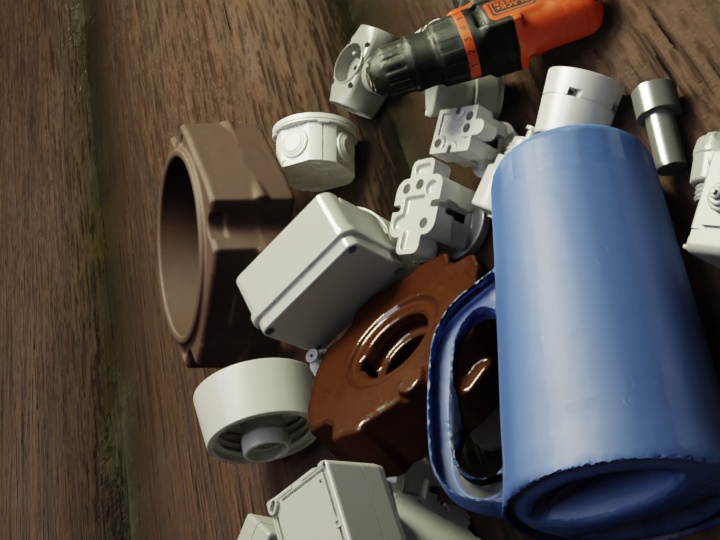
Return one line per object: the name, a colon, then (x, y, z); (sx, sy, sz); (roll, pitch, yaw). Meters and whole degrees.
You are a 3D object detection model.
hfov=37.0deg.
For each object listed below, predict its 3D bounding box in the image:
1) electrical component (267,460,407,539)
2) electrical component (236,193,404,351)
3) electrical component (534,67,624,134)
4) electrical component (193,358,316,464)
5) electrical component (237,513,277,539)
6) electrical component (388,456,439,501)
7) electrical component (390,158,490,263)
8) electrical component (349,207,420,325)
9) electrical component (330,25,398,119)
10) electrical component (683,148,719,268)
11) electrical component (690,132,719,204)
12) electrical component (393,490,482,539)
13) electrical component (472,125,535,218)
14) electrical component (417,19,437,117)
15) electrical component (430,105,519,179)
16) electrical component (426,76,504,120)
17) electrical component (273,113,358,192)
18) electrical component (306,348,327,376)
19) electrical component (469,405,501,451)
electrical component: (-0.007, 0.175, 0.673); (0.062, 0.061, 0.096); (-42, 52, 32)
electrical component: (-0.031, 0.005, 0.848); (0.113, 0.078, 0.057); (-44, 51, 18)
electrical component: (0.155, -0.113, 0.767); (0.055, 0.055, 0.047); (17, 90, 55)
electrical component: (-0.084, 0.128, 0.917); (0.108, 0.108, 0.060); (-40, 50, 34)
electrical component: (-0.045, 0.230, 0.828); (0.076, 0.083, 0.047); (23, 92, 55)
electrical component: (0.020, 0.157, 0.803); (0.057, 0.058, 0.078); (-6, 67, 48)
electrical component: (0.064, -0.041, 0.846); (0.058, 0.057, 0.078); (-5, 68, 52)
electrical component: (0.000, 0.000, 0.904); (0.099, 0.064, 0.099); (-27, 53, 43)
electrical component: (0.015, -0.181, 0.994); (0.079, 0.044, 0.077); (26, 94, 55)
electrical component: (0.228, -0.027, 0.587); (0.061, 0.096, 0.061); (11, 82, 54)
electrical component: (0.221, -0.052, 0.664); (0.035, 0.035, 0.061); (0, 75, 53)
electrical component: (0.035, 0.192, 0.736); (0.055, 0.089, 0.050); (-57, 37, 16)
electrical component: (0.115, -0.071, 0.808); (0.040, 0.040, 0.078); (30, 97, 55)
electrical component: (0.072, -0.168, 0.912); (0.077, 0.044, 0.079); (3, 76, 53)
electrical component: (0.093, -0.099, 0.839); (0.066, 0.055, 0.048); (2, 74, 53)
electrical component: (0.084, -0.142, 0.863); (0.045, 0.055, 0.045); (-177, 90, -82)
electrical component: (-0.042, -0.110, 1.004); (0.080, 0.080, 0.051); (-22, 62, 46)
electrical component: (-0.016, 0.085, 0.875); (0.040, 0.078, 0.040); (-21, 51, 29)
electrical component: (0.108, 0.093, 0.735); (0.065, 0.044, 0.044); (-31, 50, 35)
